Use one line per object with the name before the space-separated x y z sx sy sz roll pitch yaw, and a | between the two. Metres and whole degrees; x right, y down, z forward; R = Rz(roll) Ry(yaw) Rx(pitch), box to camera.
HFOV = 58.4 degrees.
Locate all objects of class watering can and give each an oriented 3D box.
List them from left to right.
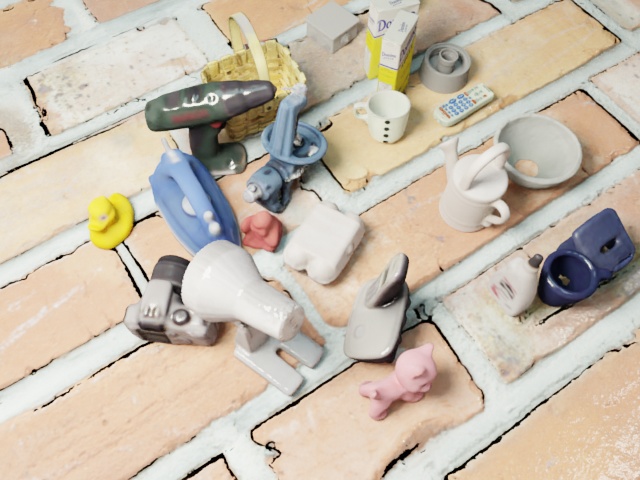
watering can | 0.271 -0.106 1.009 0.172 0.194 0.101 33 66 15

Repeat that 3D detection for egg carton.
egg carton | 0.009 0.004 1.012 0.107 0.069 0.150 26 65 12

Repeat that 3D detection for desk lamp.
desk lamp | -0.095 0.115 0.869 0.203 0.213 0.118 32 66 15

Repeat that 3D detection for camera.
camera | -0.236 0.094 0.939 0.143 0.101 0.137 6 62 2

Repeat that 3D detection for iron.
iron | -0.210 -0.058 0.997 0.119 0.141 0.258 -30 67 -16

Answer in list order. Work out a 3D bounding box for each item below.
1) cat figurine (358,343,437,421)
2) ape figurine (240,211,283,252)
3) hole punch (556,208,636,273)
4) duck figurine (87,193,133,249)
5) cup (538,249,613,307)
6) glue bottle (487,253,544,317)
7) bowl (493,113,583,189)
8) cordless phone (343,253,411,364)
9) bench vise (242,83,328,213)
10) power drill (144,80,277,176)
cat figurine | 0.126 0.214 0.878 0.128 0.118 0.067 -25 66 -14
ape figurine | -0.101 -0.022 1.009 0.076 0.092 0.077 -30 67 -16
hole punch | 0.498 0.011 1.013 0.109 0.091 0.101 -31 67 -17
duck figurine | -0.379 -0.046 1.016 0.077 0.086 0.104 13 63 5
cup | 0.423 0.074 0.975 0.118 0.095 0.091 -2 62 -3
glue bottle | 0.326 0.063 0.933 0.037 0.173 0.078 -30 67 -16
bowl | 0.410 -0.160 1.109 0.167 0.075 0.167 1 62 -1
cordless phone | 0.096 0.107 0.895 0.094 0.185 0.147 12 62 5
bench vise | -0.056 -0.156 1.009 0.121 0.220 0.207 14 63 6
power drill | -0.188 -0.205 1.037 0.229 0.208 0.075 -6 62 -5
